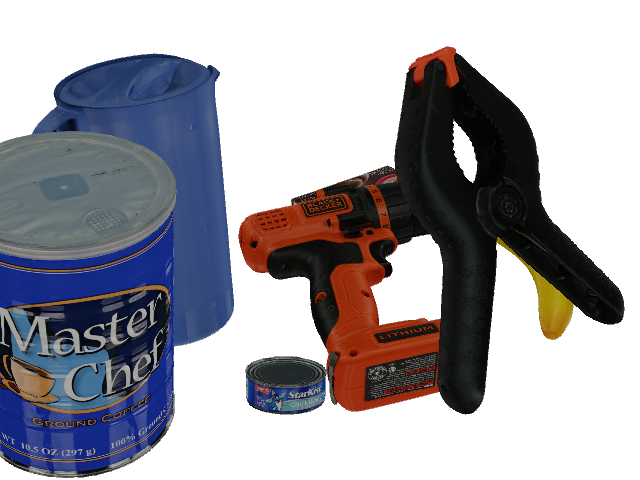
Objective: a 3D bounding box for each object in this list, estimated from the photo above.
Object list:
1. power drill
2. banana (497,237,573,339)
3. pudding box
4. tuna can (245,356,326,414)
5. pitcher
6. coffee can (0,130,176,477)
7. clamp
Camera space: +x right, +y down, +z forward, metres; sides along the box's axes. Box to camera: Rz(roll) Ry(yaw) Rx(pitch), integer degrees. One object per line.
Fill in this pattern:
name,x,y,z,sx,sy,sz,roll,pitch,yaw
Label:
power drill,0.048,0.028,0.773,0.184,0.057,0.188,-14,41,-11
banana,0.225,0.032,1.125,0.069,0.037,0.198,-29,38,-1
pudding box,0.044,-0.027,0.978,0.113,0.039,0.090,-22,27,-23
tuna can,-0.037,0.153,1.126,0.086,0.034,0.086,1,14,0
pitcher,-0.151,-0.029,0.926,0.149,0.243,0.145,-5,27,2
coffee can,-0.123,0.031,0.529,0.103,0.140,0.103,4,34,-3
clamp,0.076,-0.005,0.518,0.120,0.171,0.039,-36,10,-34
